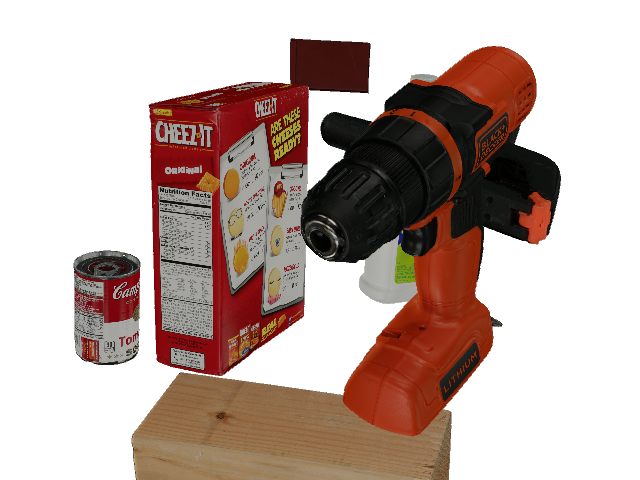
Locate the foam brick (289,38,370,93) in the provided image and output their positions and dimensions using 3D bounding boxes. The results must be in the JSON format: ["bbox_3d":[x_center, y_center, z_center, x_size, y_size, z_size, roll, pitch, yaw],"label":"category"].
[{"bbox_3d":[0.009,-0.179,1.091,0.078,0.051,0.053,2,11,-7],"label":"foam brick"}]

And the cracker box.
[{"bbox_3d":[-0.073,-0.017,0.888,0.072,0.214,0.164,7,16,23],"label":"cracker box"}]

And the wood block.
[{"bbox_3d":[-0.017,0.164,0.755,0.206,0.090,0.090,6,26,15],"label":"wood block"}]

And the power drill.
[{"bbox_3d":[0.051,0.010,0.556,0.057,0.188,0.184,24,42,27],"label":"power drill"}]

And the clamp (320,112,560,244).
[{"bbox_3d":[0.095,-0.054,0.750,0.164,0.036,0.210,-5,27,-10],"label":"clamp"}]

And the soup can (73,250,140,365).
[{"bbox_3d":[-0.222,0.070,1.111,0.068,0.102,0.068,4,21,-2],"label":"soup can"}]

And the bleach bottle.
[{"bbox_3d":[0.101,-0.059,1.197,0.102,0.251,0.068,-8,22,-26],"label":"bleach bottle"}]
